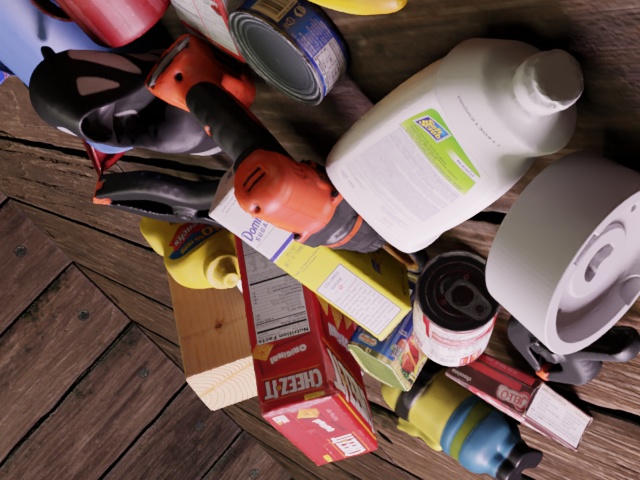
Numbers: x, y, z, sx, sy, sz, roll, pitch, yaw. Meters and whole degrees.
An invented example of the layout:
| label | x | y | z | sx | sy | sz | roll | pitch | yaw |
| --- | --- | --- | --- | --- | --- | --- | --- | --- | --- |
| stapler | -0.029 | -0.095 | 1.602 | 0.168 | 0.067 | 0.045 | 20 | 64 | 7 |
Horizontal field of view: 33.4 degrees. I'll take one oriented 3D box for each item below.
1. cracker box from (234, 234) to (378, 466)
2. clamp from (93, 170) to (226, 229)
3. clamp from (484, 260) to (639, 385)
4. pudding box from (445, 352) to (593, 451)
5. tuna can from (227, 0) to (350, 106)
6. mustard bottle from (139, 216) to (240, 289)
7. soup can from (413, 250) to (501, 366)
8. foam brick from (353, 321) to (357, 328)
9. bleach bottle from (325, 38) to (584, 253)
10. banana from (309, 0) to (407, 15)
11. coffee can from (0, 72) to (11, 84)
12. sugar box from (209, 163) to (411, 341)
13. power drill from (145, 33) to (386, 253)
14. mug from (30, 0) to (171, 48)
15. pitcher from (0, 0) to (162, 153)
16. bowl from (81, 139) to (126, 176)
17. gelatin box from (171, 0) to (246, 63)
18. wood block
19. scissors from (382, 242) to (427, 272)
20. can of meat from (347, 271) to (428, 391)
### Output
| label | x | y | z | sx | sy | sz | roll | pitch | yaw |
| --- | --- | --- | --- | --- | --- | --- | --- | --- | --- |
| cracker box | -0.012 | 0.081 | 0.995 | 0.164 | 0.072 | 0.214 | 55 | -160 | -58 |
| clamp | -0.126 | -0.035 | 1.091 | 0.210 | 0.036 | 0.164 | 5 | 162 | 15 |
| clamp | 0.184 | 0.074 | 0.796 | 0.120 | 0.039 | 0.171 | 38 | 171 | 30 |
| pudding box | 0.176 | 0.138 | 0.939 | 0.090 | 0.039 | 0.113 | 27 | 176 | 44 |
| tuna can | -0.021 | -0.135 | 0.736 | 0.086 | 0.033 | 0.086 | 38 | 164 | 13 |
| mustard bottle | -0.131 | 0.003 | 1.185 | 0.192 | 0.096 | 0.058 | 45 | 167 | 54 |
| soup can | 0.111 | 0.059 | 0.875 | 0.068 | 0.068 | 0.102 | 37 | 164 | 17 |
| foam brick | 0.029 | 0.090 | 1.190 | 0.053 | 0.051 | 0.078 | 47 | 164 | -22 |
| bleach bottle | 0.085 | -0.057 | 0.640 | 0.102 | 0.068 | 0.251 | 44 | 162 | -8 |
| banana | -0.033 | -0.185 | 0.623 | 0.198 | 0.037 | 0.070 | 41 | 167 | 4 |
| coffee can | -0.316 | -0.216 | 1.031 | 0.103 | 0.140 | 0.103 | 38 | 164 | 13 |
| sugar box | -0.006 | 0.001 | 0.880 | 0.176 | 0.048 | 0.093 | 39 | -163 | -13 |
| power drill | -0.037 | -0.068 | 0.815 | 0.188 | 0.057 | 0.184 | 47 | -168 | 29 |
| mug | -0.173 | -0.197 | 0.809 | 0.117 | 0.093 | 0.081 | -15 | 137 | 28 |
| pitcher | -0.235 | -0.188 | 0.930 | 0.149 | 0.145 | 0.242 | 41 | 172 | 50 |
| bowl | -0.236 | -0.148 | 1.124 | 0.162 | 0.055 | 0.162 | 67 | 168 | 0 |
| gelatin box | -0.081 | -0.179 | 0.770 | 0.073 | 0.030 | 0.089 | 35 | 163 | 29 |
| wood block | -0.119 | 0.081 | 1.259 | 0.090 | 0.091 | 0.206 | 63 | -171 | -54 |
| scissors | 0.026 | -0.019 | 0.967 | 0.202 | 0.016 | 0.096 | 20 | 153 | 54 |
| can of meat | 0.073 | 0.083 | 0.977 | 0.057 | 0.084 | 0.102 | 25 | 165 | 25 |
